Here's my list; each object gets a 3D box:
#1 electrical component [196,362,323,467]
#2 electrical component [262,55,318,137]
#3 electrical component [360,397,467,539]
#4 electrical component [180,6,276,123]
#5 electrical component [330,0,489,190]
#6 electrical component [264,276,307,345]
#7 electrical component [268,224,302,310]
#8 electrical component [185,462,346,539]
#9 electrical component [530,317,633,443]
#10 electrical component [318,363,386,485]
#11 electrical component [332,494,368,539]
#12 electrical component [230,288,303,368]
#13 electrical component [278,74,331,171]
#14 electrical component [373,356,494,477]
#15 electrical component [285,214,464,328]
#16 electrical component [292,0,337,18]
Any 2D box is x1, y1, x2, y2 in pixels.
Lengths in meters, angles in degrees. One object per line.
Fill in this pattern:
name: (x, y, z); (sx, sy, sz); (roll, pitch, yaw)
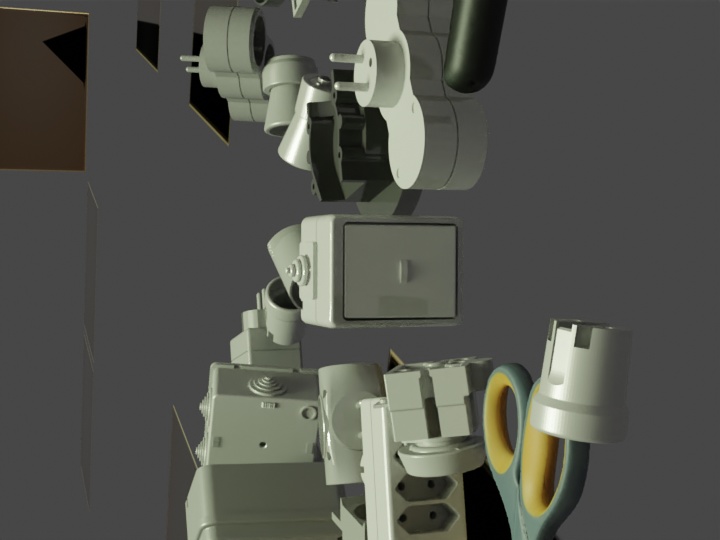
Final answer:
electrical component: (-0.076, 0.124, 0.839); (0.048, 0.100, 0.099); (-104, 20, -65)
electrical component: (-0.054, -0.136, 0.848); (0.045, 0.045, 0.055); (158, 110, -69)
electrical component: (0.024, 0.116, 0.632); (0.076, 0.047, 0.083); (157, 111, -69)
electrical component: (-0.111, -0.168, 0.889); (0.138, 0.074, 0.052); (72, -156, -71)
electrical component: (0.019, -0.109, 0.600); (0.052, 0.074, 0.138); (125, 140, -58)
electrical component: (-0.059, 0.034, 0.876); (0.046, 0.040, 0.040); (102, 157, -47)
electrical component: (-0.043, -0.007, 0.821); (0.081, 0.043, 0.043); (-120, 35, -54)
electrical component: (-0.069, 0.186, 0.798); (0.078, 0.113, 0.057); (114, 152, -50)
electrical component: (0.094, 0.045, 0.449); (0.040, 0.040, 0.046); (-163, 79, -69)
electrical component: (-0.002, 0.099, 0.696); (0.079, 0.044, 0.077); (117, 149, -77)
electrical component: (0.014, 0.176, 0.669); (0.081, 0.042, 0.063); (-155, 65, -69)
electrical component: (-0.082, 0.055, 0.928); (0.066, 0.047, 0.076); (147, 121, -67)
electrical component: (-0.032, -0.111, 0.796); (0.044, 0.044, 0.065); (-118, 38, -52)
electrical component: (0.042, 0.078, 0.573); (0.048, 0.066, 0.055); (-13, -85, -75)
electrical component: (0.007, 0.000, 0.603); (0.061, 0.096, 0.061); (-178, 88, -70)
electrical component: (-0.017, -0.233, 0.714); (0.121, 0.063, 0.078); (135, 132, -63)
